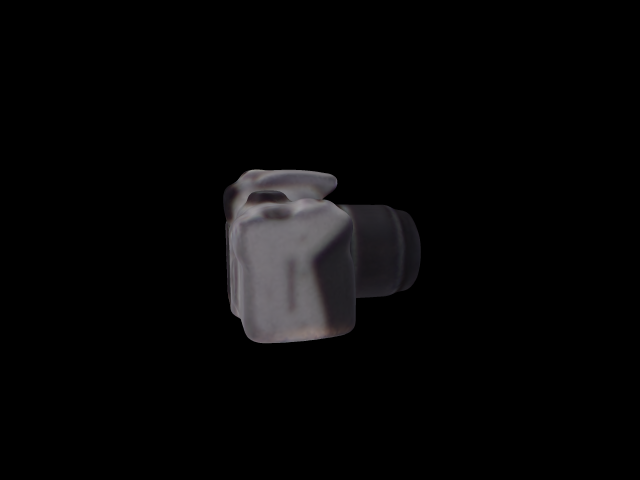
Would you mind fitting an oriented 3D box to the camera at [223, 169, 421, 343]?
[{"bbox_3d":[0.004,0.001,0.400,0.137,0.101,0.143,-2,7,-13],"label":"camera"}]
